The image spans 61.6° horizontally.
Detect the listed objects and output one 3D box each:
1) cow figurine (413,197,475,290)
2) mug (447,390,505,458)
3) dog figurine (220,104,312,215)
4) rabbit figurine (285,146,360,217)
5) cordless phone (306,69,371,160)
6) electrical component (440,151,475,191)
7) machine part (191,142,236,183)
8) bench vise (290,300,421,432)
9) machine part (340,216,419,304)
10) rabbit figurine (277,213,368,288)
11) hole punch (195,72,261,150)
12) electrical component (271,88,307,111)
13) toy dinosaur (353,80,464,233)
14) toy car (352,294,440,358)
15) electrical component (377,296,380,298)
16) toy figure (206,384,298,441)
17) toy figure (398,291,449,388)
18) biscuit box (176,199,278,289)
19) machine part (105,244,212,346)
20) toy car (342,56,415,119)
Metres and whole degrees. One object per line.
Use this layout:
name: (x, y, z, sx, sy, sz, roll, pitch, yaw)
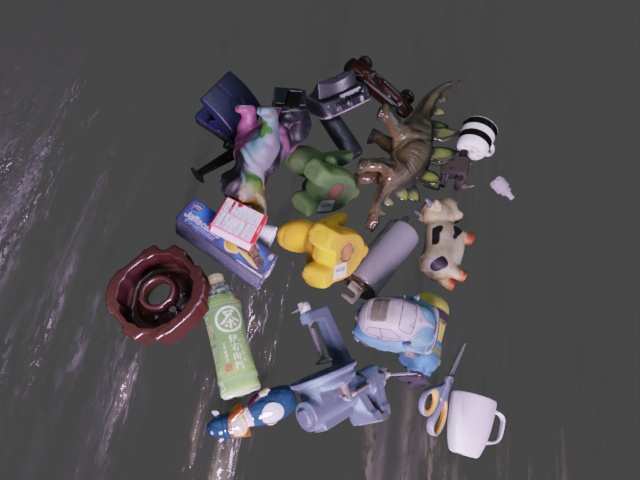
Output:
cow figurine: (0.256, -0.006, 1.139, 0.127, 0.085, 0.195, 23, 62, -9)
mug: (0.281, 0.341, 0.981, 0.109, 0.081, 0.107, 24, 72, -12)
dog figurine: (-0.109, -0.155, 1.064, 0.109, 0.219, 0.191, 21, 20, 38)
rabbit figurine: (0.000, -0.149, 1.121, 0.159, 0.121, 0.170, -13, 45, -30)
cordless phone: (0.067, -0.284, 1.238, 0.146, 0.089, 0.184, -30, 86, -25)
electrical component: (0.322, -0.160, 1.252, 0.078, 0.045, 0.102, 0, 58, 17)
machine part: (-0.200, -0.166, 1.109, 0.139, 0.084, 0.039, -36, 100, -18)
bench vise: (0.031, 0.213, 0.934, 0.223, 0.129, 0.240, -16, 79, -34)
machine part: (0.126, 0.038, 1.084, 0.079, 0.079, 0.243, 39, 61, 6)
rabbit figurine: (-0.002, -0.003, 1.044, 0.173, 0.121, 0.162, 17, 30, 37)
hole punch: (-0.193, -0.282, 1.156, 0.116, 0.092, 0.142, 34, 58, -1)
electrical component: (-0.068, -0.305, 1.179, 0.075, 0.119, 0.048, 0, 65, -12)
toy dinosaur: (0.205, -0.213, 1.207, 0.199, 0.105, 0.471, 23, 68, 0)
toy car: (0.129, 0.142, 0.970, 0.162, 0.102, 0.109, 5, 62, 26)
electrical component: (0.111, 0.157, 1.054, 0.063, 0.021, 0.094, 26, 61, -2)
toy figure: (-0.115, 0.293, 0.908, 0.154, 0.058, 0.064, -20, 77, -23)
toy figure: (0.198, 0.186, 1.024, 0.089, 0.082, 0.180, 0, 58, 20)
biscuit box: (-0.181, 0.007, 1.030, 0.203, 0.062, 0.059, 34, 60, 3)
machine part: (-0.277, 0.096, 0.934, 0.179, 0.056, 0.179, -4, 62, 8)
toy car: (0.144, -0.372, 1.305, 0.202, 0.053, 0.089, 41, 59, 9)
